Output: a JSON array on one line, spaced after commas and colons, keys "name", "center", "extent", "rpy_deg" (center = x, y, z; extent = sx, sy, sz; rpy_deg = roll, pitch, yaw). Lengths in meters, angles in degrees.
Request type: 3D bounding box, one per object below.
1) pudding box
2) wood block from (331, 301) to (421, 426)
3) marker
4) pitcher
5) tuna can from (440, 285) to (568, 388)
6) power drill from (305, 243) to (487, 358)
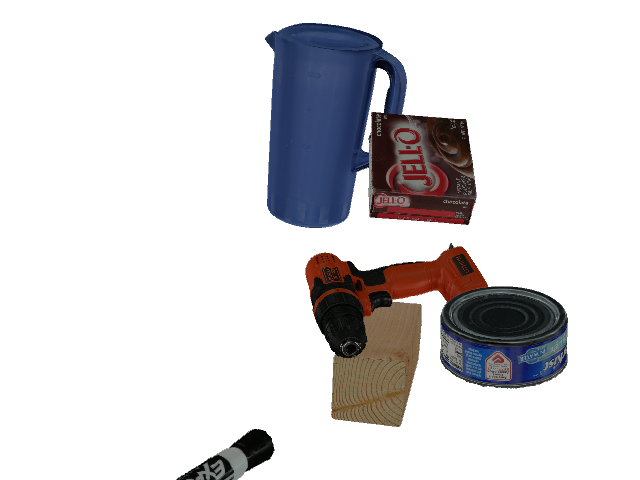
[{"name": "pudding box", "center": [0.088, -0.066, 0.956], "extent": [0.090, 0.039, 0.113], "rpy_deg": [5, 42, -3]}, {"name": "wood block", "center": [0.077, 0.156, 1.405], "extent": [0.091, 0.090, 0.206], "rpy_deg": [5, 18, 9]}, {"name": "marker", "center": [-0.062, 0.125, 0.544], "extent": [0.020, 0.020, 0.120], "rpy_deg": [0, 13, 33]}, {"name": "pitcher", "center": [0.007, -0.141, 1.332], "extent": [0.144, 0.243, 0.149], "rpy_deg": [-3, 25, -22]}, {"name": "tuna can", "center": [0.123, 0.063, 0.718], "extent": [0.086, 0.034, 0.086], "rpy_deg": [-3, 23, 1]}, {"name": "power drill", "center": [0.083, 0.062, 1.161], "extent": [0.187, 0.057, 0.184], "rpy_deg": [-4, 28, -8]}]
